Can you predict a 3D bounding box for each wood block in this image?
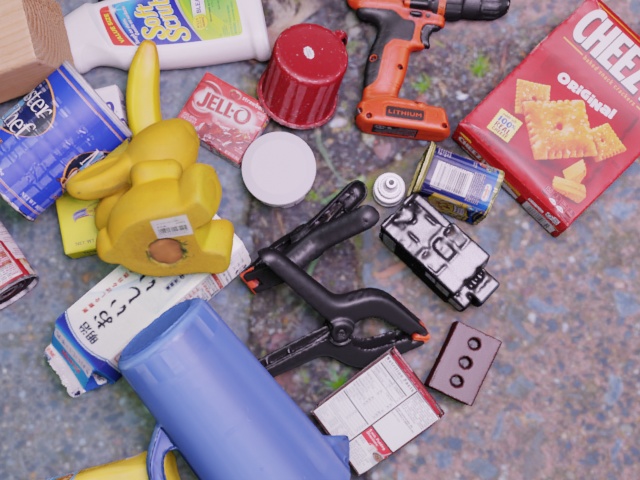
[{"bbox_3d":[-0.381,-0.193,1.146,0.206,0.090,0.090,-17,82,13],"label":"wood block"}]

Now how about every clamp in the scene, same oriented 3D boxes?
[{"bbox_3d":[-0.007,0.001,1.133,0.171,0.120,0.039,-40,101,-1],"label":"clamp"},{"bbox_3d":[0.016,0.082,1.124,0.209,0.036,0.165,0,118,-12],"label":"clamp"}]

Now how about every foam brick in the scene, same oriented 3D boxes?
[{"bbox_3d":[0.152,0.132,1.141,0.053,0.051,0.078,25,83,3],"label":"foam brick"}]

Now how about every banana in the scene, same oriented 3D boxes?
[{"bbox_3d":[-0.175,-0.117,1.170,0.070,0.037,0.198,-20,99,12],"label":"banana"}]

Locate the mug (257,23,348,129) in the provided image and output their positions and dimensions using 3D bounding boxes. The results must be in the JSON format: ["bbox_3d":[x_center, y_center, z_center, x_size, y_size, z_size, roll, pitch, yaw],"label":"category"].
[{"bbox_3d":[-0.009,-0.188,1.163,0.093,0.082,0.117,43,63,9],"label":"mug"}]

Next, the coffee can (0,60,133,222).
[{"bbox_3d":[-0.280,-0.103,1.107,0.140,0.103,0.103,-42,84,-4],"label":"coffee can"}]

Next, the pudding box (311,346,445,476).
[{"bbox_3d":[0.061,0.181,1.127,0.113,0.039,0.090,-38,83,12],"label":"pudding box"}]

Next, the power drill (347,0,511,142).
[{"bbox_3d":[0.115,-0.207,1.189,0.184,0.057,0.187,6,80,2],"label":"power drill"}]

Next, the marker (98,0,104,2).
[{"bbox_3d":[-0.244,-0.324,1.225,0.020,0.020,0.121,0,82,0],"label":"marker"}]

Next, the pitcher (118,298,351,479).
[{"bbox_3d":[-0.096,0.187,1.058,0.145,0.149,0.243,-30,104,30],"label":"pitcher"}]

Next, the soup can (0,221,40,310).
[{"bbox_3d":[-0.360,0.019,1.153,0.068,0.068,0.102,-36,83,-5],"label":"soup can"}]

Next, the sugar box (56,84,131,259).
[{"bbox_3d":[-0.249,-0.076,1.177,0.093,0.048,0.176,-13,83,-1],"label":"sugar box"}]

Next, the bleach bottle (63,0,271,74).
[{"bbox_3d":[-0.186,-0.228,1.190,0.251,0.068,0.102,-11,79,1],"label":"bleach bottle"}]

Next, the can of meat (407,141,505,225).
[{"bbox_3d":[0.144,-0.058,1.144,0.084,0.102,0.057,21,83,1],"label":"can of meat"}]

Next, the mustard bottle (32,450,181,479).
[{"bbox_3d":[-0.244,0.263,1.103,0.191,0.096,0.058,-14,83,-2],"label":"mustard bottle"}]

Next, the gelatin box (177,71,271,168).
[{"bbox_3d":[-0.108,-0.135,1.191,0.089,0.030,0.073,31,83,4],"label":"gelatin box"}]

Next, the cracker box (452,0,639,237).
[{"bbox_3d":[0.278,-0.136,1.168,0.213,0.072,0.164,-44,85,-6],"label":"cracker box"}]
